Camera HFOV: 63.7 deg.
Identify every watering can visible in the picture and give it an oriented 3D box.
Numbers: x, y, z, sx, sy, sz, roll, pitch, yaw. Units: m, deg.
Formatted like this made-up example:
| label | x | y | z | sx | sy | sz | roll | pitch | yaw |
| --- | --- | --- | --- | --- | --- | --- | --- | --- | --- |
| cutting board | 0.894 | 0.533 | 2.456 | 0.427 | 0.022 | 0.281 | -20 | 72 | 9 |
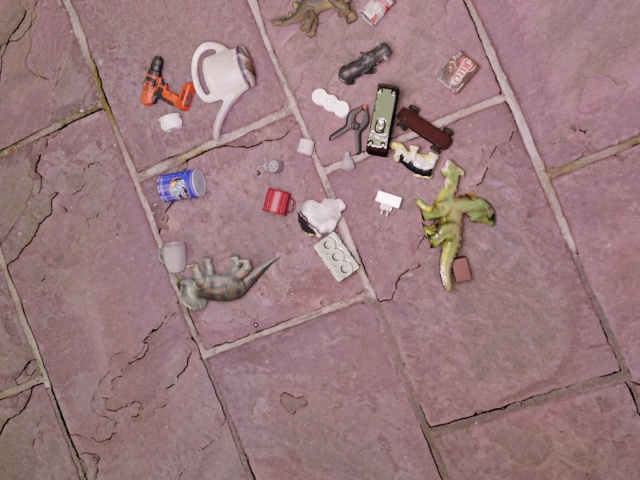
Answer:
| label | x | y | z | sx | sy | sz | roll | pitch | yaw |
| --- | --- | --- | --- | --- | --- | --- | --- | --- | --- |
| watering can | -0.326 | -0.536 | 1.801 | 0.224 | 0.104 | 0.348 | -16 | 88 | 11 |

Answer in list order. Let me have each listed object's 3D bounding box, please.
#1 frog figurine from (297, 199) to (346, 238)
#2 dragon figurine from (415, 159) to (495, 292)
| label | x | y | z | sx | sy | sz | roll | pitch | yaw |
| --- | --- | --- | --- | --- | --- | --- | --- | --- | --- |
| frog figurine | 0.005 | -0.089 | 1.773 | 0.138 | 0.120 | 0.162 | 41 | 63 | 15 |
| dragon figurine | 0.451 | -0.059 | 1.671 | 0.243 | 0.121 | 0.412 | -17 | 84 | 2 |
